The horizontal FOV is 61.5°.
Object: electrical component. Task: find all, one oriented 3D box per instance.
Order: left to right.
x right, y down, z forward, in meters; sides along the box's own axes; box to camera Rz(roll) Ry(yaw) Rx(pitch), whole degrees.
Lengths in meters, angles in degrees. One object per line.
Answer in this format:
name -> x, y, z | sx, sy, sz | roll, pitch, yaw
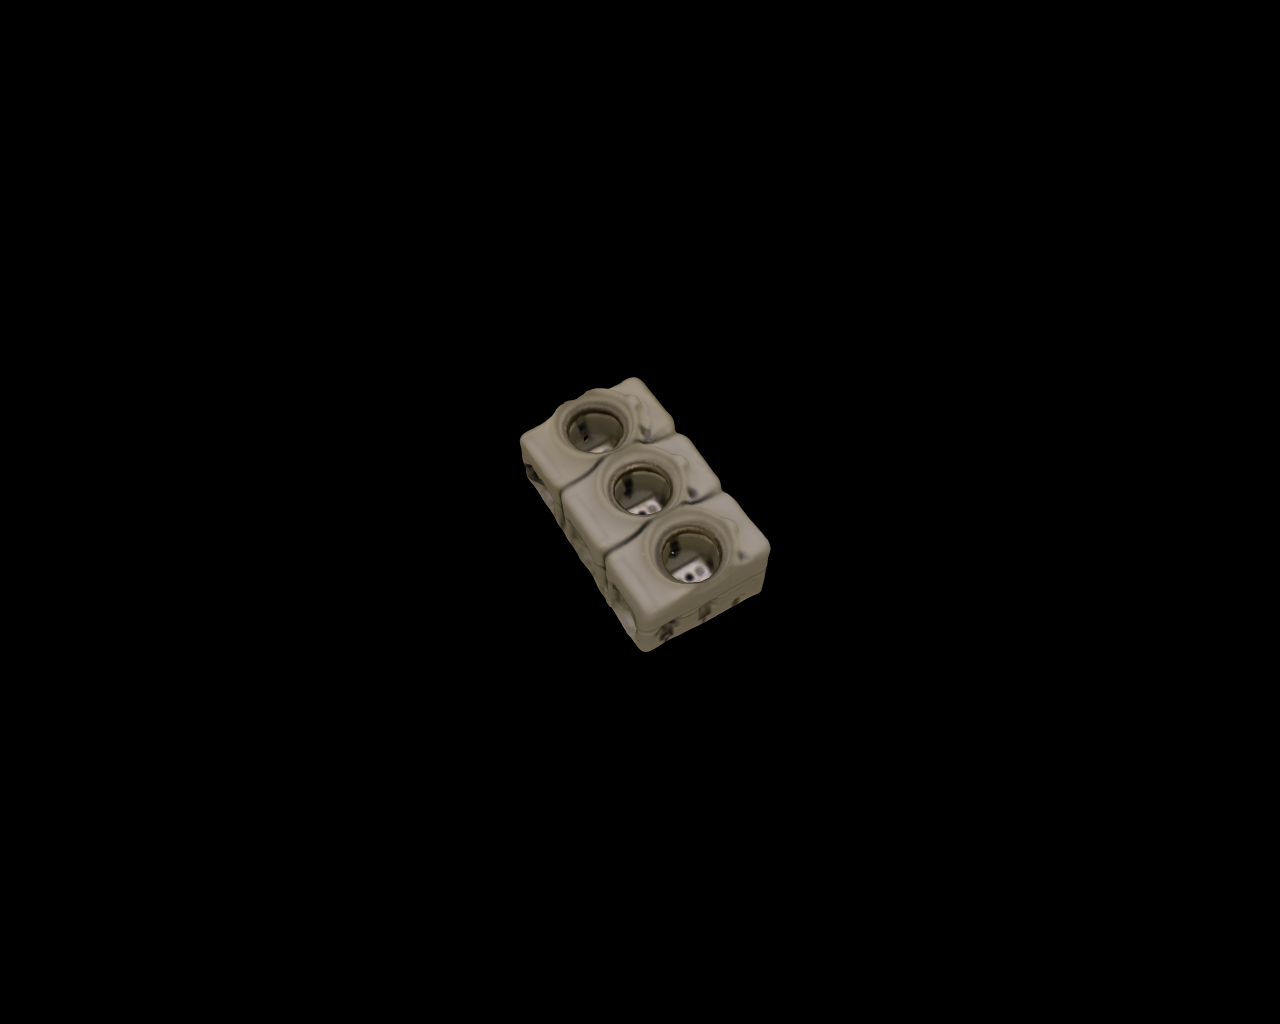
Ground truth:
electrical component -> 0.001, -0.003, 0.650 | 0.090, 0.150, 0.061 | -28, -28, -16
